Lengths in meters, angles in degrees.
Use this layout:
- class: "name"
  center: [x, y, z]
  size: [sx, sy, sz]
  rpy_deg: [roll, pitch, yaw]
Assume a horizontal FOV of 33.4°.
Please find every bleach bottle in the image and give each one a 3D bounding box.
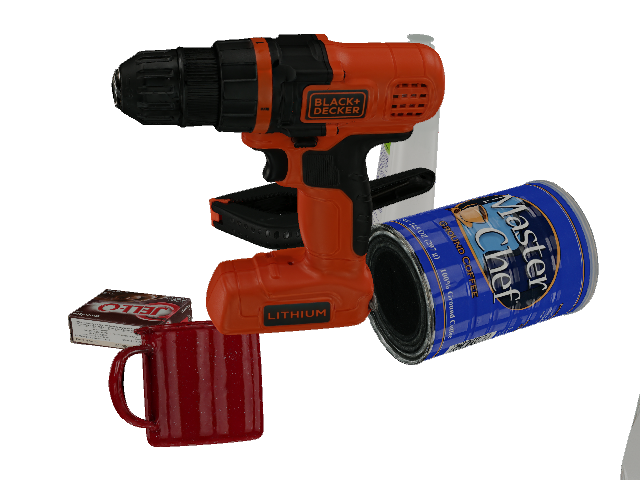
- class: "bleach bottle"
  center: [0.094, -0.092, 1.141]
  size: [0.068, 0.251, 0.102]
  rpy_deg: [1, 26, -8]

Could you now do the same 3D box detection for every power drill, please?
- class: "power drill"
  center: [-0.027, -0.031, 0.626]
  size: [0.184, 0.188, 0.057]
  rpy_deg: [-2, 38, -11]

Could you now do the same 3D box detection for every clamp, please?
- class: "clamp"
  center: [0.006, -0.027, 0.967]
  size: [0.210, 0.036, 0.164]
  rpy_deg: [5, 31, 13]

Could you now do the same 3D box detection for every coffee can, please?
- class: "coffee can"
  center: [0.111, 0.021, 0.767]
  size: [0.140, 0.103, 0.103]
  rpy_deg: [-15, 6, -23]

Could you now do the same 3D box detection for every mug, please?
- class: "mug"
  center: [-0.091, 0.100, 0.737]
  size: [0.117, 0.081, 0.093]
  rpy_deg: [3, -11, -40]

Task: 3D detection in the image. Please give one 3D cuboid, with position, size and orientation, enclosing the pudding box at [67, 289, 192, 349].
- class: "pudding box"
  center: [-0.214, 0.090, 1.208]
  size: [0.114, 0.039, 0.090]
  rpy_deg: [3, 17, 18]

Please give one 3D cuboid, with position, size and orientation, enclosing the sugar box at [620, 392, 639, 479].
- class: "sugar box"
  center: [0.314, 0.165, 0.774]
  size: [0.176, 0.093, 0.048]
  rpy_deg: [16, 28, 24]
